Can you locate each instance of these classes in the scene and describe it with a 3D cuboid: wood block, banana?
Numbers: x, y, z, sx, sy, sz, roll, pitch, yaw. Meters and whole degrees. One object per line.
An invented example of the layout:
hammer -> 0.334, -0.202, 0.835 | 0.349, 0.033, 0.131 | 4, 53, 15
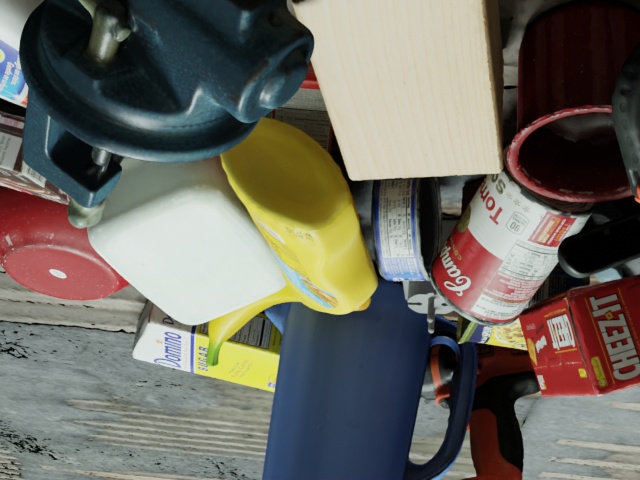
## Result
wood block -> 0.042, -0.125, 0.542 | 0.091, 0.090, 0.206 | -2, 149, 13
banana -> -0.034, 0.049, 0.886 | 0.037, 0.069, 0.198 | -11, 169, -46

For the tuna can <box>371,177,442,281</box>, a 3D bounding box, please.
tuna can -> 0.061, -0.014, 0.737 | 0.034, 0.086, 0.086 | -1, 150, 17

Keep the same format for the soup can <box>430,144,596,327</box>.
soup can -> 0.122, -0.003, 0.680 | 0.068, 0.068, 0.102 | 15, 128, -15

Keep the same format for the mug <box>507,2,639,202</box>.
mug -> 0.158, -0.074, 0.615 | 0.093, 0.081, 0.117 | -6, 148, 21

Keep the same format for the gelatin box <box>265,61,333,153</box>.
gelatin box -> -0.026, -0.088, 0.679 | 0.073, 0.030, 0.089 | 6, 152, 0

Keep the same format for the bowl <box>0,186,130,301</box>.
bowl -> -0.201, 0.004, 0.852 | 0.162, 0.055, 0.162 | 5, 150, 3

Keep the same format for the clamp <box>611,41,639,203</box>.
clamp -> 0.183, -0.100, 0.523 | 0.120, 0.171, 0.039 | 22, -172, -7

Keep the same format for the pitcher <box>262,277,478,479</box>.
pitcher -> 0.028, 0.159, 0.885 | 0.144, 0.242, 0.149 | 29, 150, -35

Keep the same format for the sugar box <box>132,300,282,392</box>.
sugar box -> -0.083, 0.100, 1.005 | 0.176, 0.048, 0.093 | 13, 150, -13

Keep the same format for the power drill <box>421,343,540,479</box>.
power drill -> 0.120, 0.169, 0.946 | 0.185, 0.187, 0.057 | -15, 135, 27

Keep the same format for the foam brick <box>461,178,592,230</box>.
foam brick -> 0.144, -0.016, 0.750 | 0.078, 0.051, 0.053 | -18, 142, 37

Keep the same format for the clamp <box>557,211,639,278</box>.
clamp -> 0.251, -0.028, 0.645 | 0.165, 0.036, 0.209 | -35, 162, 32

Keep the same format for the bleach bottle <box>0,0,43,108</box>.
bleach bottle -> -0.186, -0.126, 0.613 | 0.250, 0.068, 0.103 | 27, 148, -35

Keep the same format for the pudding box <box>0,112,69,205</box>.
pudding box -> -0.218, -0.060, 0.711 | 0.090, 0.039, 0.113 | 15, 171, 5

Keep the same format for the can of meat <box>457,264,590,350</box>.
can of meat -> 0.158, 0.051, 0.838 | 0.084, 0.057, 0.102 | 9, 159, 2

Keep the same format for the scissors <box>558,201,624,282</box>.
scissors -> 0.208, 0.024, 0.844 | 0.096, 0.016, 0.201 | -3, 149, 20

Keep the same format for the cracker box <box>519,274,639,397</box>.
cracker box -> 0.253, 0.042, 0.705 | 0.213, 0.072, 0.164 | -16, 171, -2

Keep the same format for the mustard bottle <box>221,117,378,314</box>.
mustard bottle -> -0.004, 0.001, 0.719 | 0.096, 0.058, 0.191 | 40, 167, 27
